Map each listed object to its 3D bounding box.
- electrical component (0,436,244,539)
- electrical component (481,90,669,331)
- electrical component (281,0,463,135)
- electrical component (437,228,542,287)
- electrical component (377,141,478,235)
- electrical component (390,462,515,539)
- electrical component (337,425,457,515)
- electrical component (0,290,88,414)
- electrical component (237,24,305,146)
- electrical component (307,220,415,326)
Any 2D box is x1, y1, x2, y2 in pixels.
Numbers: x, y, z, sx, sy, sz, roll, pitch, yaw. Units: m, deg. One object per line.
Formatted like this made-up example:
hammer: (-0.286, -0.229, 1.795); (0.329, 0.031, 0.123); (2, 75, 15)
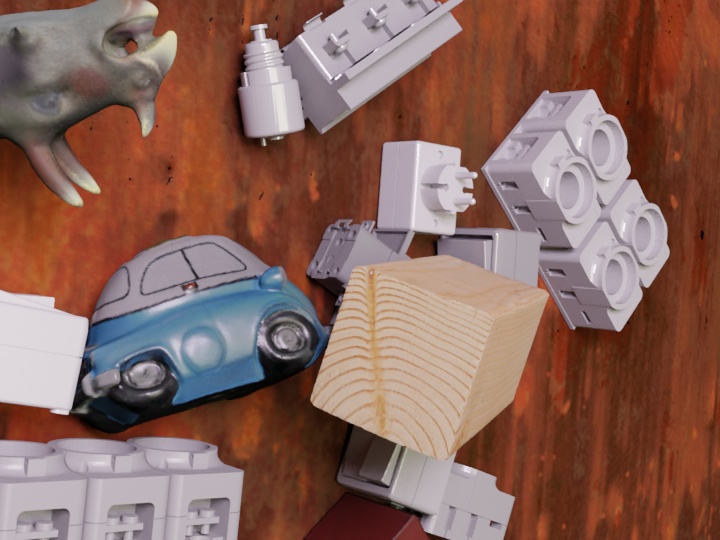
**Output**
electrical component: (-0.152, 0.130, 0.609); (0.150, 0.089, 0.061); (6, 89, -42)
electrical component: (0.194, -0.049, 0.923); (0.105, 0.060, 0.186); (-50, 123, -27)
electrical component: (0.004, -0.156, 0.745); (0.121, 0.079, 0.063); (-40, 96, -32)
electrical component: (0.097, 0.015, 0.841); (0.061, 0.062, 0.096); (3, 91, -42)
electrical component: (0.057, -0.060, 0.790); (0.047, 0.077, 0.065); (4, 90, -42)
electrical component: (0.073, 0.181, 0.838); (0.089, 0.050, 0.055); (28, 75, -39)
electrical component: (0.031, 0.122, 0.789); (0.061, 0.062, 0.096); (29, 74, -39)
electrical component: (-0.204, 0.038, 0.576); (0.096, 0.062, 0.061); (16, 82, -41)
electrical component: (-0.061, -0.121, 0.706); (0.040, 0.040, 0.078); (-18, 105, -39)
electrical component: (0.000, 0.000, 0.768); (0.064, 0.042, 0.081); (36, 70, -34)
